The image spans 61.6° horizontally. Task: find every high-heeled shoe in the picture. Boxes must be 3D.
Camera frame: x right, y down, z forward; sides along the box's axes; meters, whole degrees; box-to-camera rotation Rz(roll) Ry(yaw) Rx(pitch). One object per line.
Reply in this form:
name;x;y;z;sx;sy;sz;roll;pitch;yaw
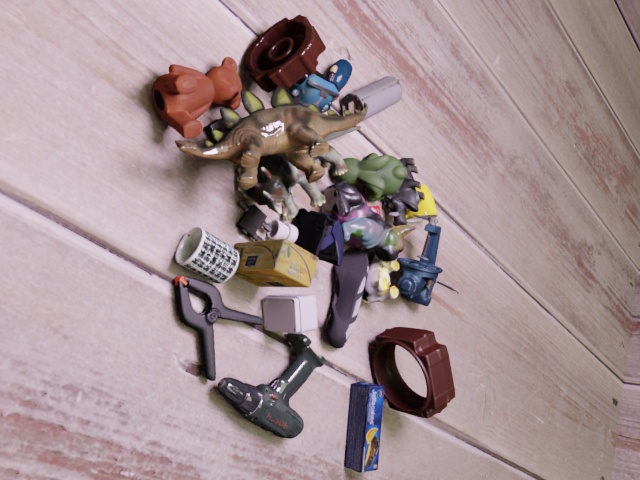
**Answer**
high-heeled shoe;0.074;0.138;1.301;0.145;0.086;0.249;77;32;-41

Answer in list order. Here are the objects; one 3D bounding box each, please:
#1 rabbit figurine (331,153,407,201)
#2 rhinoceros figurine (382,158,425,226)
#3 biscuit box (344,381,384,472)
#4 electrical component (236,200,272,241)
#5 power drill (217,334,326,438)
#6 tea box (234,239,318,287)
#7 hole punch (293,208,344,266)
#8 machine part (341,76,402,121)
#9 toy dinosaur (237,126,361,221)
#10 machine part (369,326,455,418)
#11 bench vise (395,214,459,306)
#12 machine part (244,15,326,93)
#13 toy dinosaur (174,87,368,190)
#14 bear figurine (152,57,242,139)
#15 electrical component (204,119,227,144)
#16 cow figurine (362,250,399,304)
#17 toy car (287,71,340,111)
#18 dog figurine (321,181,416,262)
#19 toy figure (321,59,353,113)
rabbit figurine;0.115;-0.155;1.315;0.170;0.159;0.121;1;96;-26
rhinoceros figurine;0.215;-0.127;1.415;0.073;0.112;0.190;47;38;-65
biscuit box;0.109;0.450;1.305;0.059;0.063;0.202;13;79;-42
electrical component;-0.146;-0.039;1.137;0.094;0.021;0.063;45;61;-21
power drill;-0.087;0.294;1.133;0.231;0.086;0.207;53;52;-27
tea box;-0.098;0.049;1.079;0.098;0.170;0.068;31;66;-34
hole punch;-0.002;-0.004;1.199;0.092;0.142;0.115;17;90;-38
machine part;0.135;-0.360;1.378;0.243;0.079;0.079;-36;110;-38
toy dinosaur;-0.045;-0.187;1.182;0.192;0.131;0.405;53;48;-31
machine part;0.221;0.322;1.321;0.087;0.202;0.200;-16;98;-39
bench vise;0.279;0.058;1.414;0.223;0.129;0.240;2;103;-51
machine part;-0.076;-0.389;1.128;0.056;0.180;0.179;46;58;-48
toy dinosaur;-0.061;-0.211;1.041;0.471;0.105;0.199;-12;57;-35
bear figurine;-0.214;-0.279;1.034;0.196;0.132;0.120;-22;126;-36
electrical component;-0.189;-0.212;1.100;0.102;0.045;0.078;-33;110;-38
cow figurine;0.145;0.078;1.357;0.068;0.098;0.167;31;49;-30
toy car;-0.040;-0.335;1.197;0.109;0.162;0.103;13;115;-44
dog figurine;0.120;-0.043;1.290;0.219;0.108;0.191;2;73;-30
toy figure;0.028;-0.367;1.298;0.064;0.058;0.154;40;67;-25
